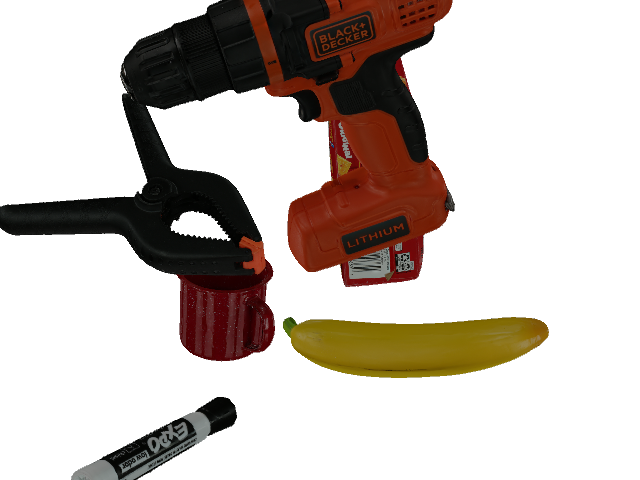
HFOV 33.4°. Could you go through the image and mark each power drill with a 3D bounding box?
[{"bbox_3d":[-0.004,-0.067,0.618,0.184,0.057,0.187,-18,-44,0],"label":"power drill"}]

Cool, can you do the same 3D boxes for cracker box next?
[{"bbox_3d":[0.044,-0.084,0.926,0.072,0.164,0.213,-4,28,2],"label":"cracker box"}]

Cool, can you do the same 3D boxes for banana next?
[{"bbox_3d":[0.061,0.071,0.760,0.198,0.037,0.069,2,29,12],"label":"banana"}]

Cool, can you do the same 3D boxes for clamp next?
[{"bbox_3d":[-0.127,-0.037,0.843,0.210,0.164,0.036,20,-33,18],"label":"clamp"}]

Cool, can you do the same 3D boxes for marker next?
[{"bbox_3d":[-0.085,0.110,0.575,0.020,0.020,0.120,0,12,33],"label":"marker"}]

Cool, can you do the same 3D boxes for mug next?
[{"bbox_3d":[-0.086,0.067,1.022,0.117,0.081,0.093,26,33,37],"label":"mug"}]
